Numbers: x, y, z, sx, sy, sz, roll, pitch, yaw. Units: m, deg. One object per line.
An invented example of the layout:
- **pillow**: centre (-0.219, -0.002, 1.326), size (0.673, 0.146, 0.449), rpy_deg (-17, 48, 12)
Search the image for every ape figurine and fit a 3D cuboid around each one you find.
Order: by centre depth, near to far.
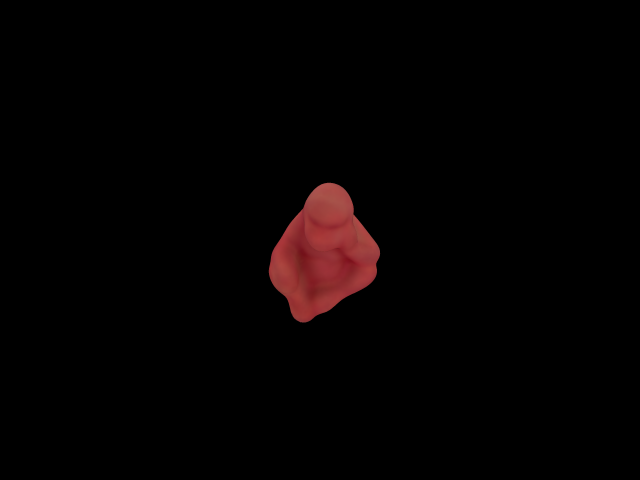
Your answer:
- **ape figurine**: centre (0.004, 0.001, 0.400), size (0.077, 0.092, 0.076), rpy_deg (4, 43, 5)
